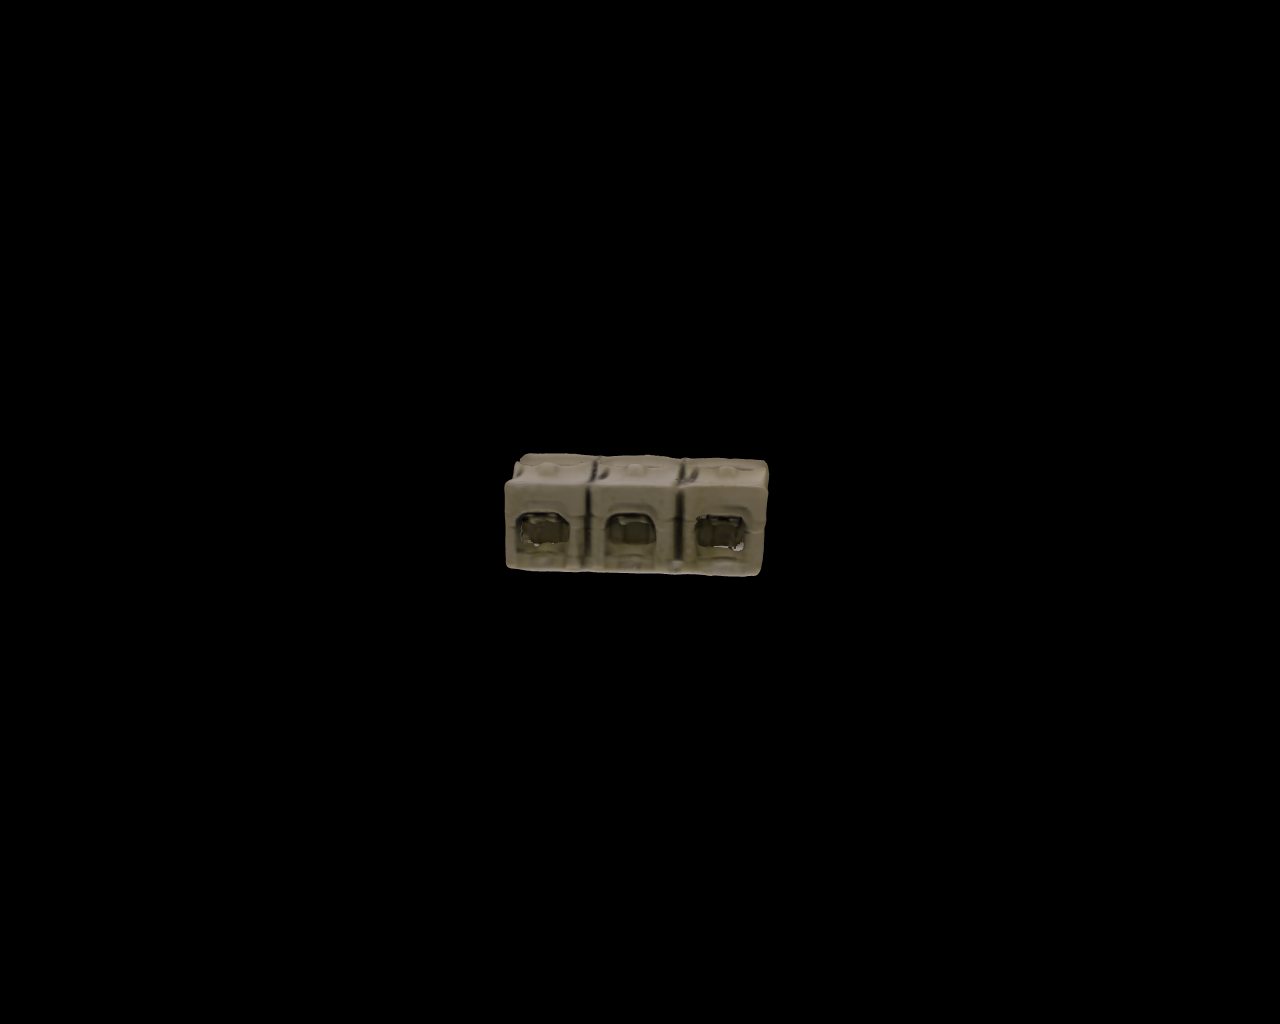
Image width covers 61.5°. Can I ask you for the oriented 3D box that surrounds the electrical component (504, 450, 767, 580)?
[{"bbox_3d":[0.001,-0.003,0.650,0.150,0.061,0.089,1,12,7],"label":"electrical component"}]
